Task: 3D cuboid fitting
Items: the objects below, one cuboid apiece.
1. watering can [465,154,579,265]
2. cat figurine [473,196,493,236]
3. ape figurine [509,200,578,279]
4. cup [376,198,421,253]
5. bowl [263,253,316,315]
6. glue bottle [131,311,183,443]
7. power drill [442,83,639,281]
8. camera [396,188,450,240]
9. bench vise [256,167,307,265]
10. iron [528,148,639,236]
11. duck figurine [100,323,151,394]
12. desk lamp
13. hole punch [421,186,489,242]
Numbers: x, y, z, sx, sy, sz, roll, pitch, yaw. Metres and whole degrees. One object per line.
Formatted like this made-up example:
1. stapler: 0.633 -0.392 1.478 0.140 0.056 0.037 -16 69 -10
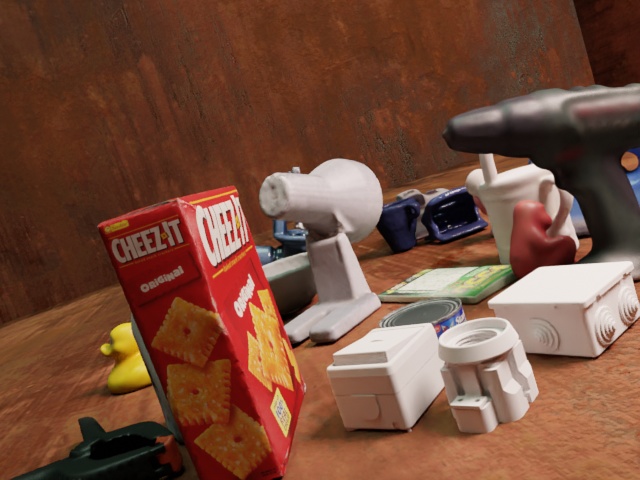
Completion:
1. watering can: 0.255 -0.068 0.750 0.101 0.194 0.172 -24 9 -40
2. cat figurine: 0.308 -0.070 0.948 0.128 0.118 0.067 -20 7 -10
3. ape figurine: 0.252 -0.003 0.666 0.076 0.092 0.078 -18 7 2
4. cup: 0.160 -0.027 1.099 0.092 0.095 0.117 -23 8 -32
5. bowl: -0.060 0.078 0.934 0.167 0.075 0.167 -18 7 3
6. glue bottle: -0.155 0.105 0.552 0.037 0.173 0.078 -22 8 -27
7. power drill: 0.258 -0.056 0.577 0.229 0.208 0.075 -19 7 -1
8. camera: 0.210 -0.063 1.232 0.143 0.101 0.136 -19 7 -7
9. bench vise: -0.067 -0.014 1.074 0.207 0.220 0.121 -20 7 -12
10. iron: 0.395 -0.091 0.778 0.257 0.141 0.119 -11 10 46
11. duck figurine: -0.253 0.155 0.787 0.104 0.086 0.077 -17 7 12
12. desk lamp: 0.007 0.003 0.765 0.117 0.213 0.204 -14 8 36
13. hole punch: 0.245 -0.051 1.081 0.109 0.091 0.101 -19 7 -6
